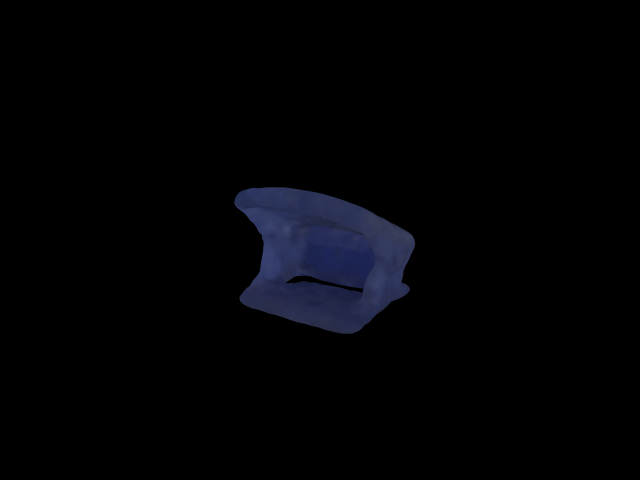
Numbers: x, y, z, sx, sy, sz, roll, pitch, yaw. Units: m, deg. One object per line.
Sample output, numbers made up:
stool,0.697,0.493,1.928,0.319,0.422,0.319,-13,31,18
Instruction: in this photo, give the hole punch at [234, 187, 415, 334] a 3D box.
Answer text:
hole punch,0.004,0.001,0.400,0.108,0.091,0.101,11,21,30
